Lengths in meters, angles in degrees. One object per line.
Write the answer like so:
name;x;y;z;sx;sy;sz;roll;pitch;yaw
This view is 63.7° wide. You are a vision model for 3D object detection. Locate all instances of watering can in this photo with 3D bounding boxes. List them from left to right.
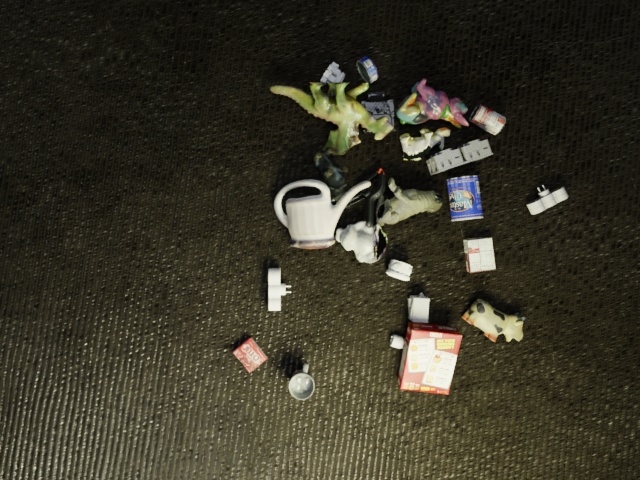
watering can;0.005;-0.082;1.626;0.347;0.105;0.223;-2;98;28

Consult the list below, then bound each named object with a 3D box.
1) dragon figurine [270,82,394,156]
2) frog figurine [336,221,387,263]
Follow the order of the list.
dragon figurine;0.038;-0.391;1.668;0.410;0.124;0.239;4;108;20
frog figurine;0.134;0.006;1.689;0.159;0.123;0.136;0;99;33
